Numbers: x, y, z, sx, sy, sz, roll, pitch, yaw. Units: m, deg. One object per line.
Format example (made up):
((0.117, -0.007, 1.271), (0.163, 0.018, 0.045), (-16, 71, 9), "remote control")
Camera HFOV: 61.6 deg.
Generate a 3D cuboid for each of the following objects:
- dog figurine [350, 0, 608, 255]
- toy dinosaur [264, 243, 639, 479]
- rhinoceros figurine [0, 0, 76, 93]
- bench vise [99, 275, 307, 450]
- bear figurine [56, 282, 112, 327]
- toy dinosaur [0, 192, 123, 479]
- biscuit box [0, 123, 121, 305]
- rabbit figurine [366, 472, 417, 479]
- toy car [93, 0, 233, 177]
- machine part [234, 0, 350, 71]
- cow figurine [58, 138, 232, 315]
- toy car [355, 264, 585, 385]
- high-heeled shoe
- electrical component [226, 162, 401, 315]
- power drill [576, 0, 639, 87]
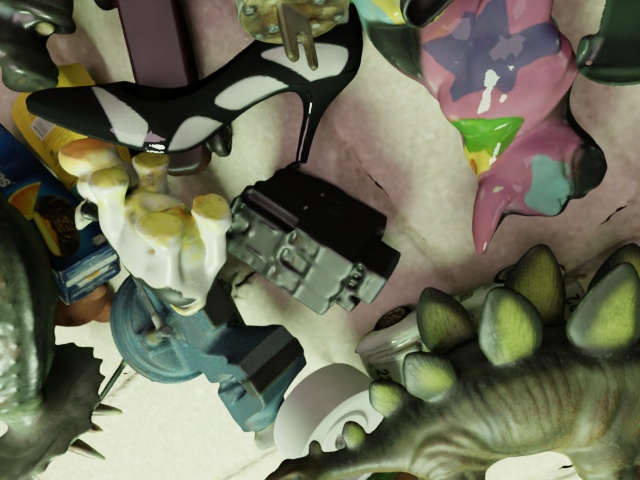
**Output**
((0.107, -0.105, 0.383), (0.192, 0.108, 0.219), (7, 113, 15), "dog figurine")
((0.186, 0.106, 0.380), (0.472, 0.105, 0.198), (-12, 102, -3), "toy dinosaur")
((-0.253, -0.217, 0.445), (0.112, 0.073, 0.190), (-19, 81, 12), "rhinoceros figurine")
((-0.126, 0.109, 0.532), (0.241, 0.129, 0.223), (-25, 110, 44), "bench vise")
((-0.319, 0.028, 0.575), (0.196, 0.120, 0.132), (-2, 65, -7), "bear figurine")
((-0.272, 0.048, 0.432), (0.192, 0.131, 0.404), (7, 118, 7), "toy dinosaur")
((-0.282, -0.033, 0.522), (0.203, 0.063, 0.059), (41, 144, 15), "biscuit box")
((0.072, 0.287, 0.546), (0.159, 0.121, 0.170), (23, 132, 1), "rabbit figurine")
((-0.136, -0.156, 0.471), (0.089, 0.053, 0.202), (-9, 105, 4), "toy car")
((-0.033, -0.229, 0.367), (0.079, 0.079, 0.243), (-16, 79, 22), "machine part")
((-0.142, -0.016, 0.424), (0.168, 0.068, 0.098), (35, 135, 30), "cow figurine")
((0.128, 0.082, 0.467), (0.202, 0.056, 0.073), (-25, 100, 24), "toy car")
((-0.091, -0.139, 0.411), (0.249, 0.086, 0.145), (7, 105, -12), "high-heeled shoe")
((-0.001, -0.001, 0.448), (0.134, 0.115, 0.058), (32, 119, 5), "electrical component")
((0.258, -0.117, 0.304), (0.207, 0.086, 0.231), (1, 106, -12), "power drill")
